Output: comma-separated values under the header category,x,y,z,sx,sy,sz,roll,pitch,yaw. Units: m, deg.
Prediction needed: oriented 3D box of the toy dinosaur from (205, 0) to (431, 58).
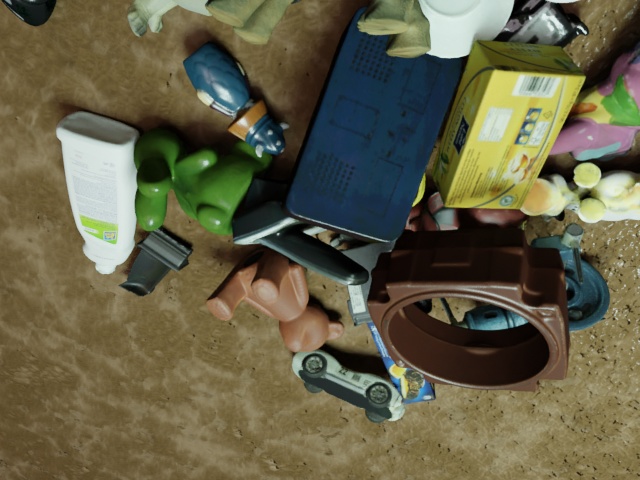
category,x,y,z,sx,sy,sz,roll,pitch,yaw
toy dinosaur,0.059,-0.266,0.455,0.472,0.105,0.198,6,97,6

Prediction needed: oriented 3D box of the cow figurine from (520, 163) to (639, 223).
category,x,y,z,sx,sy,sz,roll,pitch,yaw
cow figurine,0.322,-0.055,0.646,0.168,0.098,0.068,3,93,15

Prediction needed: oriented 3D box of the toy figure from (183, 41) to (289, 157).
category,x,y,z,sx,sy,sz,roll,pitch,yaw
toy figure,-0.099,-0.166,0.654,0.064,0.058,0.154,-37,110,6

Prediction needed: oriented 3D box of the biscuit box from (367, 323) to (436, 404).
category,x,y,z,sx,sy,sz,roll,pitch,yaw
biscuit box,0.129,0.170,0.847,0.059,0.063,0.202,-14,121,18

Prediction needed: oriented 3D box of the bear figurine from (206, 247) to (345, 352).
category,x,y,z,sx,sy,sz,roll,pitch,yaw
bear figurine,-0.057,0.113,0.804,0.120,0.132,0.195,-19,113,26

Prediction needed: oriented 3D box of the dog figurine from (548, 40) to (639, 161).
category,x,y,z,sx,sy,sz,roll,pitch,yaw
dog figurine,0.324,-0.165,0.542,0.219,0.108,0.191,-18,141,26

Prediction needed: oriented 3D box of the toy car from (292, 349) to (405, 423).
category,x,y,z,sx,sy,sz,roll,pitch,yaw
toy car,0.045,0.237,0.883,0.202,0.056,0.073,20,142,19

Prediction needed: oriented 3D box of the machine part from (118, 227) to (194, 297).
category,x,y,z,sx,sy,sz,roll,pitch,yaw
machine part,-0.260,0.039,0.842,0.084,0.039,0.139,34,122,-20

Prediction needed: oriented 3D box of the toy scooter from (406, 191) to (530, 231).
category,x,y,z,sx,sy,sz,roll,pitch,yaw
toy scooter,0.172,-0.015,0.666,0.184,0.135,0.075,2,123,7

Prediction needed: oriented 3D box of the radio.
category,x,y,z,sx,sy,sz,roll,pitch,yaw
radio,0.055,-0.115,0.583,0.131,0.073,0.229,20,90,-7

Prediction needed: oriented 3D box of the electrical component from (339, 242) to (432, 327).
category,x,y,z,sx,sy,sz,roll,pitch,yaw
electrical component,0.101,0.054,0.742,0.134,0.058,0.114,-11,88,19

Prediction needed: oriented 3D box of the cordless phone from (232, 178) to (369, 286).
category,x,y,z,sx,sy,sz,roll,pitch,yaw
cordless phone,-0.001,-0.002,0.665,0.184,0.146,0.088,30,107,27

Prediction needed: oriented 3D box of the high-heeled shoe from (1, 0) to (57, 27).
category,x,y,z,sx,sy,sz,roll,pitch,yaw
high-heeled shoe,-0.389,-0.355,0.587,0.248,0.086,0.145,46,153,-1

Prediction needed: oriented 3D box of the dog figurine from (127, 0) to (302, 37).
category,x,y,z,sx,sy,sz,roll,pitch,yaw
dog figurine,-0.117,-0.308,0.548,0.191,0.121,0.172,-17,124,4

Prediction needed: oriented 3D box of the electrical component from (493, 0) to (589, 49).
category,x,y,z,sx,sy,sz,roll,pitch,yaw
electrical component,0.213,-0.207,0.576,0.075,0.048,0.119,36,123,-14

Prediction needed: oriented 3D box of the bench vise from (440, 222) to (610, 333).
category,x,y,z,sx,sy,sz,roll,pitch,yaw
bench vise,0.278,0.066,0.700,0.224,0.129,0.240,-4,142,4

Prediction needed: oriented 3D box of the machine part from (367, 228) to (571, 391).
category,x,y,z,sx,sy,sz,roll,pitch,yaw
machine part,0.166,0.084,0.597,0.201,0.087,0.201,-2,137,26

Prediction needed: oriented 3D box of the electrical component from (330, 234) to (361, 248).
category,x,y,z,sx,sy,sz,roll,pitch,yaw
electrical component,0.042,-0.026,0.750,0.094,0.021,0.063,-30,114,28

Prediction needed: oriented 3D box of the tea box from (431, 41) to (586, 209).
category,x,y,z,sx,sy,sz,roll,pitch,yaw
tea box,0.191,-0.116,0.572,0.098,0.068,0.169,3,135,-9

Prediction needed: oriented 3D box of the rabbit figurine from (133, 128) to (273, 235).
category,x,y,z,sx,sy,sz,roll,pitch,yaw
rabbit figurine,-0.173,-0.074,0.693,0.170,0.159,0.121,29,136,8
